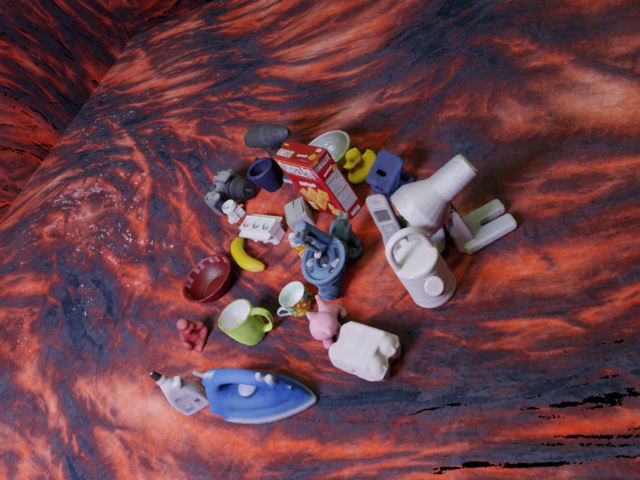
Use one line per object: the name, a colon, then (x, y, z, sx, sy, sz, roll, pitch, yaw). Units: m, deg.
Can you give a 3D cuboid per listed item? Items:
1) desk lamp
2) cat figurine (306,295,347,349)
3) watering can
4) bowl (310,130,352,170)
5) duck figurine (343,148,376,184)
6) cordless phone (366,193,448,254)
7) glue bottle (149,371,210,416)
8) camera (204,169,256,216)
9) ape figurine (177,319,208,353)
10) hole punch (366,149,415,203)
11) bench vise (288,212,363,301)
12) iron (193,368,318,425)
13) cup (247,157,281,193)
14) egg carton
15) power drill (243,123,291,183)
desk lamp: (0.278, -0.070, 1.207, 0.203, 0.214, 0.117, -31, 40, 9)
cat figurine: (0.010, 0.176, 1.253, 0.067, 0.118, 0.127, -25, 42, 16)
watering can: (0.204, 0.050, 1.165, 0.101, 0.195, 0.172, -48, 41, -11)
bowl: (0.028, -0.236, 1.662, 0.167, 0.075, 0.167, -21, 43, 21)
duck figurine: (0.106, -0.217, 1.577, 0.105, 0.086, 0.077, -50, 41, -13)
cordless phone: (0.191, -0.040, 1.267, 0.147, 0.186, 0.094, -14, 46, 27)
glue bottle: (-0.328, 0.342, 1.311, 0.078, 0.174, 0.037, -30, 40, 10)
camera: (-0.278, -0.157, 1.800, 0.136, 0.101, 0.143, 13, 61, 43)
ape figurine: (-0.335, 0.237, 1.479, 0.078, 0.092, 0.076, -42, 40, -4)
hole punch: (0.173, -0.165, 1.473, 0.101, 0.091, 0.108, -44, 40, -6)
bench vise: (0.002, 0.008, 1.338, 0.121, 0.220, 0.207, -17, 45, 25)
iron: (-0.146, 0.313, 1.225, 0.257, 0.142, 0.118, -10, 48, 30)
cup: (-0.166, -0.198, 1.758, 0.091, 0.095, 0.117, -35, 40, 5)
egg carton: (0.090, 0.230, 1.180, 0.149, 0.070, 0.107, 10, 59, 42)
power drill: (-0.120, -0.264, 1.695, 0.228, 0.209, 0.076, 16, 64, 45)
